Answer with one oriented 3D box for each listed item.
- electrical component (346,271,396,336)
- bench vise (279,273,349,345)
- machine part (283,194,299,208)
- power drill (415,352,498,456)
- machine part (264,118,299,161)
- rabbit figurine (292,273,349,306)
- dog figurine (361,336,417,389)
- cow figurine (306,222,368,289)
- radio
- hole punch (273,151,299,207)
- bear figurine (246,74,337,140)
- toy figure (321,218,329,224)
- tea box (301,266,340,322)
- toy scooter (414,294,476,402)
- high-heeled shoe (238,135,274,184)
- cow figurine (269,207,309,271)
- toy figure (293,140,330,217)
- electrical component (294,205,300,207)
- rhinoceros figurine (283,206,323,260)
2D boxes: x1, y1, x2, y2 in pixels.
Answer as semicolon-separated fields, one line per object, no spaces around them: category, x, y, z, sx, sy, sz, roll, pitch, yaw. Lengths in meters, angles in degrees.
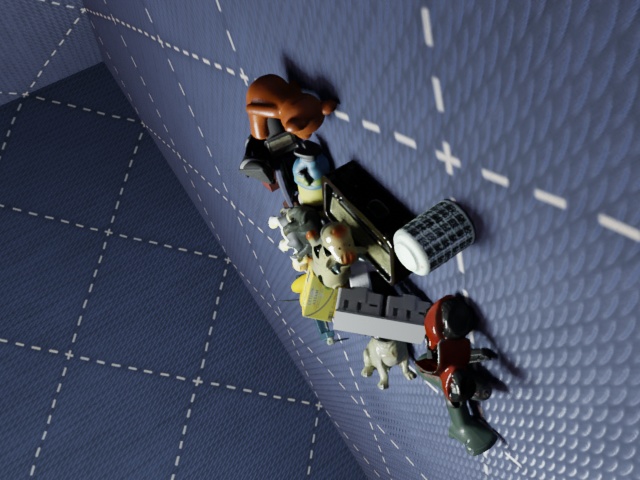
electrical component;0.104;0.145;1.196;0.115;0.134;0.058;53;163;10
bench vise;-0.007;0.201;1.599;0.223;0.129;0.240;-46;57;54
machine part;-0.028;-0.040;1.386;0.179;0.056;0.179;50;160;26
power drill;0.289;0.334;1.094;0.207;0.086;0.232;61;165;-20
machine part;-0.102;-0.255;1.208;0.139;0.084;0.039;65;-171;8
rabbit figurine;0.010;0.107;1.372;0.122;0.162;0.173;-123;16;-48
dog figurine;0.154;0.241;1.321;0.172;0.121;0.190;19;123;60
cow figurine;0.029;0.032;1.048;0.127;0.085;0.194;57;162;28
radio;0.094;-0.036;1.012;0.230;0.073;0.131;47;160;31
hole punch;-0.067;-0.152;1.253;0.116;0.092;0.142;43;161;51
bear figurine;-0.054;-0.237;1.024;0.196;0.120;0.131;39;159;35
toy figure;0.029;0.004;1.281;0.154;0.064;0.058;59;-155;-12
tea box;0.000;0.113;1.222;0.170;0.068;0.098;-113;36;-83
toy scooter;0.217;0.192;0.963;0.135;0.075;0.183;157;112;-67
high-heeled shoe;-0.134;-0.212;1.258;0.086;0.145;0.249;20;179;-19
cow figurine;-0.056;0.002;1.335;0.098;0.068;0.167;2;120;61
toy figure;-0.011;-0.123;1.151;0.089;0.082;0.180;48;158;36
electrical component;-0.015;-0.080;1.265;0.094;0.063;0.021;13;140;43
rhinoceros figurine;-0.002;-0.004;1.192;0.190;0.112;0.073;54;-147;-37
